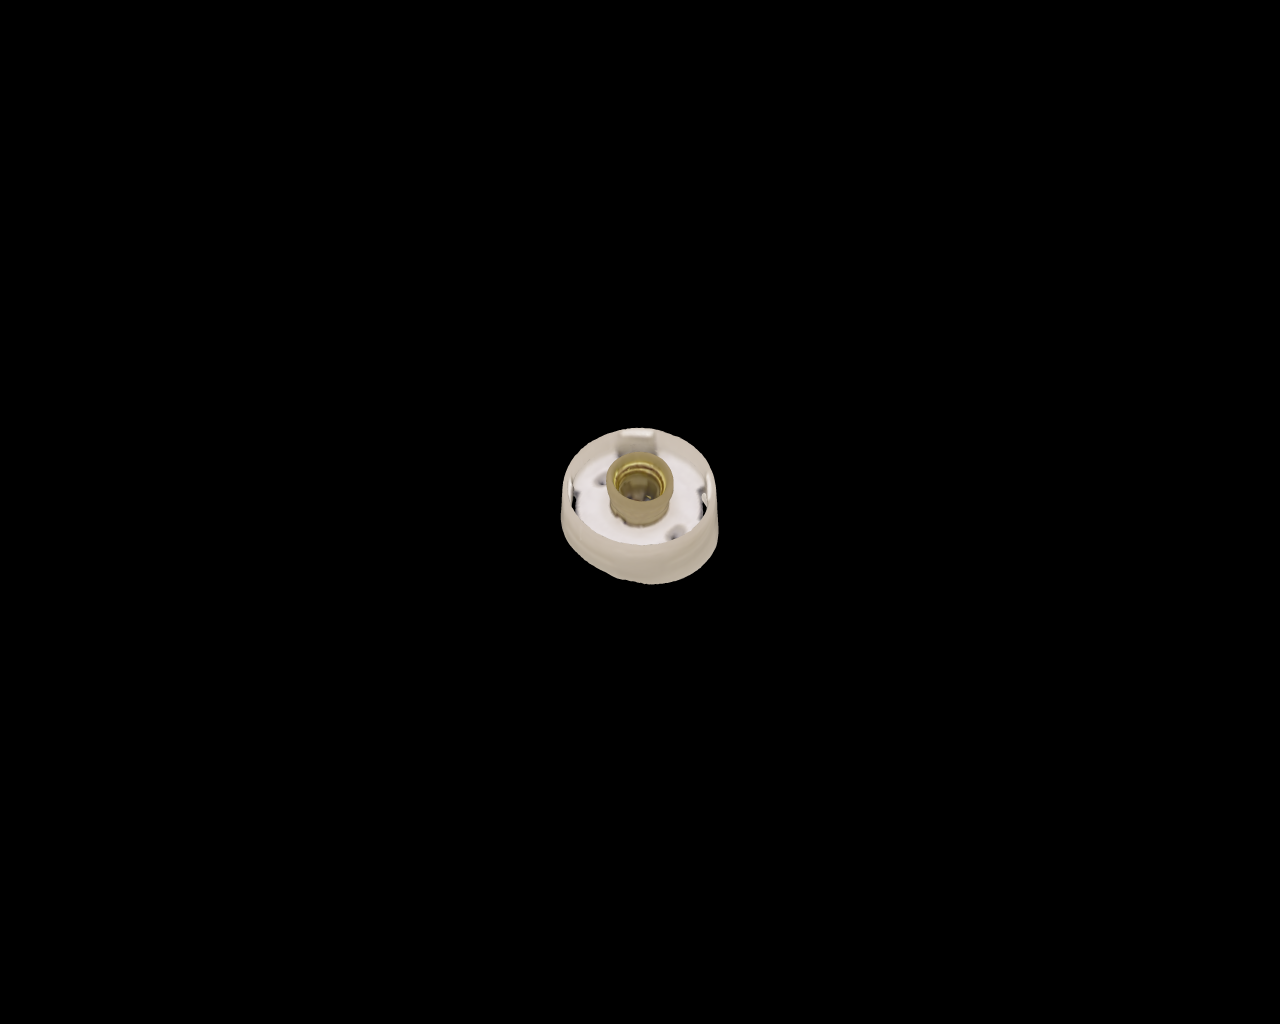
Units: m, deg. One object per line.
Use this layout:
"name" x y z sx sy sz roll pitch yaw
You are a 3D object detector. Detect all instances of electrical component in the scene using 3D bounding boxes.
"electrical component" 0.001 -0.003 0.650 0.099 0.099 0.064 0 -37 0
